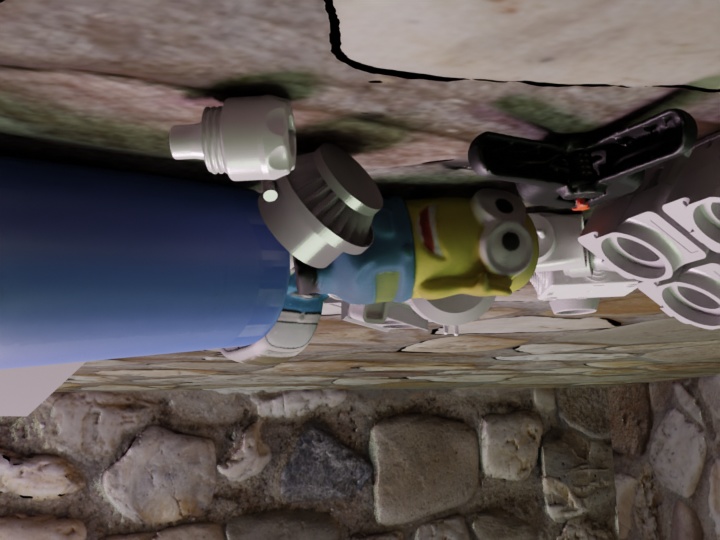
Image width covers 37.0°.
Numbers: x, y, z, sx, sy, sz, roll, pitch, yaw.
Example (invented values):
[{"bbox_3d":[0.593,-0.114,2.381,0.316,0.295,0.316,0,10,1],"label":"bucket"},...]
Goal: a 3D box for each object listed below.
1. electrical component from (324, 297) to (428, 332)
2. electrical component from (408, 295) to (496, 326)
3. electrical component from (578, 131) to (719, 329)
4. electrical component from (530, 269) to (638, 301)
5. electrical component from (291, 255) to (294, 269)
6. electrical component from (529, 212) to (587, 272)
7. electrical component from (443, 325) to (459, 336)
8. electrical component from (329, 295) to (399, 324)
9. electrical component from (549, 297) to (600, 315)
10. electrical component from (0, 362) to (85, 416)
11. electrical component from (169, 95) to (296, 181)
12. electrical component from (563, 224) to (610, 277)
[{"bbox_3d":[0.025,0.021,1.020,0.079,0.063,0.121,-3,170,21],"label":"electrical component"},{"bbox_3d":[0.075,0.008,0.914,0.080,0.080,0.051,-1,176,-7],"label":"electrical component"},{"bbox_3d":[0.232,-0.024,0.675,0.105,0.060,0.186,36,160,-11],"label":"electrical component"},{"bbox_3d":[0.206,-0.003,0.972,0.100,0.048,0.099,-3,170,1],"label":"electrical component"},{"bbox_3d":[-0.061,-0.016,0.874,0.061,0.035,0.035,3,169,-45],"label":"electrical component"},{"bbox_3d":[0.137,-0.023,0.849,0.077,0.044,0.079,-5,170,15],"label":"electrical component"},{"bbox_3d":[0.081,0.020,0.986,0.043,0.079,0.077,-9,168,33],"label":"electrical component"},{"bbox_3d":[0.000,0.000,0.882,0.058,0.078,0.057,7,-174,-40],"label":"electrical component"},{"bbox_3d":[0.208,0.014,1.049,0.048,0.055,0.066,6,167,-41],"label":"electrical component"},{"bbox_3d":[-0.270,0.043,0.880,0.186,0.060,0.105,-40,153,22],"label":"electrical component"},{"bbox_3d":[-0.065,-0.067,0.550,0.062,0.043,0.043,-2,170,6],"label":"electrical component"},{"bbox_3d":[0.198,-0.017,0.897,0.055,0.045,0.045,-5,170,17],"label":"electrical component"}]
